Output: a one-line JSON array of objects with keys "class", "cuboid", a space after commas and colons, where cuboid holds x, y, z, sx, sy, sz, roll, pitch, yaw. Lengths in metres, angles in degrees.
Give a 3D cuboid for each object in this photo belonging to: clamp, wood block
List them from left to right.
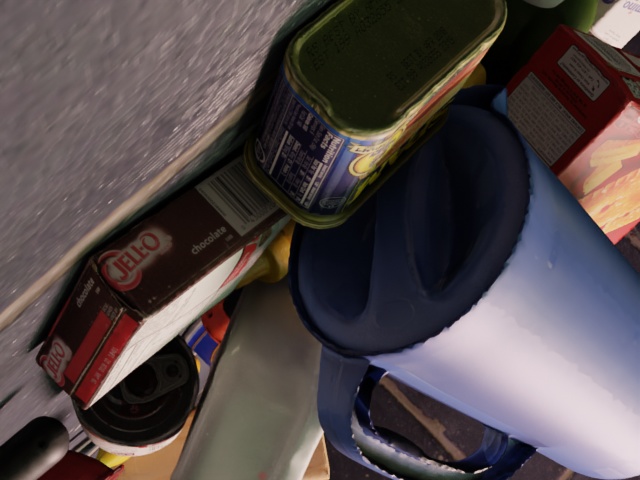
[{"class": "clamp", "cuboid": [-0.197, 0.150, 0.531, 0.171, 0.039, 0.120, -41, 174, -43]}, {"class": "wood block", "cuboid": [-0.099, 0.209, 1.072, 0.206, 0.090, 0.091, -9, 174, 0]}]

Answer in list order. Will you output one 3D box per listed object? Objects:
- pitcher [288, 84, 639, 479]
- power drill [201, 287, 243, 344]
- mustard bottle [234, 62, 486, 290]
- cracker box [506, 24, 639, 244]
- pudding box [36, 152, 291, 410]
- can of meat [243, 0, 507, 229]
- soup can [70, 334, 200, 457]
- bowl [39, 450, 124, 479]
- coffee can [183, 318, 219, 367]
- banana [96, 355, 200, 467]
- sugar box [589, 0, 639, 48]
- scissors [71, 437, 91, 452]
[{"class": "pitcher", "cuboid": [0.101, 0.050, 0.556, 0.149, 0.242, 0.145, -35, -136, 22]}, {"class": "power drill", "cuboid": [-0.005, 0.001, 0.822, 0.184, 0.057, 0.188, -43, 176, -21]}, {"class": "mustard bottle", "cuboid": [0.012, -0.036, 0.602, 0.191, 0.058, 0.096, -43, 177, -30]}, {"class": "cracker box", "cuboid": [0.137, -0.021, 0.675, 0.163, 0.072, 0.214, 3, 134, -51]}, {"class": "pudding box", "cuboid": [-0.067, 0.016, 0.481, 0.113, 0.039, 0.090, -38, 172, -42]}, {"class": "can of meat", "cuboid": [0.022, -0.064, 0.438, 0.102, 0.057, 0.084, -44, 173, -24]}, {"class": "soup can", "cuboid": [-0.106, 0.087, 0.606, 0.068, 0.068, 0.102, -43, 176, -18]}, {"class": "bowl", "cuboid": [-0.209, 0.192, 0.718, 0.162, 0.055, 0.162, -44, 176, -4]}, {"class": "coffee can", "cuboid": [-0.038, 0.103, 0.946, 0.103, 0.140, 0.103, -44, 176, -4]}, {"class": "banana", "cuboid": [-0.153, 0.154, 0.973, 0.198, 0.037, 0.069, -51, -167, 32]}, {"class": "sugar box", "cuboid": [0.247, -0.232, 0.764, 0.048, 0.093, 0.176, 23, 123, -38]}, {"class": "scissors", "cuboid": [-0.229, 0.198, 0.883, 0.096, 0.016, 0.201, -45, 176, 20]}]
